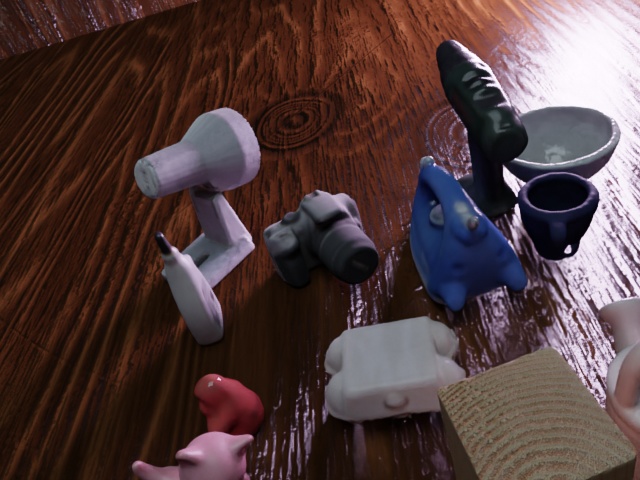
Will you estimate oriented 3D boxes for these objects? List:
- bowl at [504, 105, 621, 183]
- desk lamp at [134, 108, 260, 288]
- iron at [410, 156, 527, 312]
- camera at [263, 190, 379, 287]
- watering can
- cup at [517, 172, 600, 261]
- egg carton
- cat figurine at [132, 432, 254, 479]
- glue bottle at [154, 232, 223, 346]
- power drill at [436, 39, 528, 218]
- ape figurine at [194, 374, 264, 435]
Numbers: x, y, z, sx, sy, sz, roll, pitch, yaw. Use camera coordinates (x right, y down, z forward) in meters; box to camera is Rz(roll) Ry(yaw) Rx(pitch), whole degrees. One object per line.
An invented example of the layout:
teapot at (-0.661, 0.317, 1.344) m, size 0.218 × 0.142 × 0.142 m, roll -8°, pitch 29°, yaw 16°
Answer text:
bowl at (0.340, -0.124, 0.829) m, size 0.167 × 0.075 × 0.167 m, roll -12°, pitch 38°, yaw 10°
desk lamp at (-0.173, -0.064, 0.857) m, size 0.117 × 0.214 × 0.203 m, roll 15°, pitch 49°, yaw 36°
iron at (0.164, -0.035, 0.739) m, size 0.118 × 0.142 × 0.258 m, roll -19°, pitch 38°, yaw 1°
camera at (0.007, 0.003, 0.792) m, size 0.143 × 0.101 × 0.136 m, roll -28°, pitch 39°, yaw -12°
watering can at (0.276, 0.121, 0.457) m, size 0.101 × 0.194 × 0.172 m, roll -28°, pitch 39°, yaw -12°
cup at (0.289, -0.013, 0.697) m, size 0.091 × 0.095 × 0.118 m, roll -2°, pitch 41°, yaw 21°
egg carton at (0.078, 0.143, 0.616) m, size 0.150 × 0.069 × 0.107 m, roll -12°, pitch 38°, yaw 9°
cat figurine at (-0.120, 0.228, 0.556) m, size 0.127 × 0.118 × 0.067 m, roll -7°, pitch 39°, yaw 15°
glue bottle at (-0.173, 0.056, 0.743) m, size 0.037 × 0.173 × 0.078 m, roll -19°, pitch 38°, yaw 1°
power drill at (0.219, -0.147, 0.798) m, size 0.075 × 0.209 × 0.229 m, roll -18°, pitch 38°, yaw 2°
ape figurine at (-0.107, 0.180, 0.630) m, size 0.076 × 0.092 × 0.078 m, roll -4°, pitch 40°, yaw 19°
